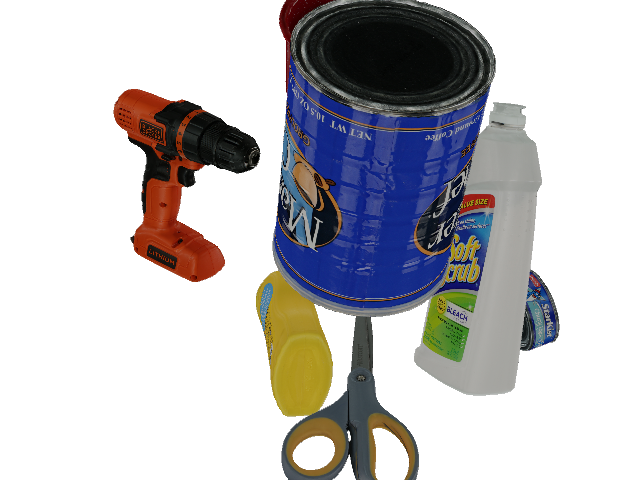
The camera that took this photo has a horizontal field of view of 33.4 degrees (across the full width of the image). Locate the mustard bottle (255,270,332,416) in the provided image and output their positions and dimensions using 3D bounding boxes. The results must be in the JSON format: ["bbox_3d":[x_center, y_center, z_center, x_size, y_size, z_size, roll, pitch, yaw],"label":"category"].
[{"bbox_3d":[-0.031,0.085,1.072,0.058,0.096,0.192,-3,28,-9],"label":"mustard bottle"}]

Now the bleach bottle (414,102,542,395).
[{"bbox_3d":[0.144,0.004,0.944,0.068,0.251,0.103,0,14,-27],"label":"bleach bottle"}]

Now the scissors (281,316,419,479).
[{"bbox_3d":[0.010,0.105,0.732,0.096,0.016,0.202,-6,32,-11],"label":"scissors"}]

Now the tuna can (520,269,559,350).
[{"bbox_3d":[0.222,0.075,1.157,0.033,0.086,0.086,-19,4,-14],"label":"tuna can"}]

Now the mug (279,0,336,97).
[{"bbox_3d":[0.026,-0.140,0.822,0.117,0.093,0.081,0,-35,-2],"label":"mug"}]

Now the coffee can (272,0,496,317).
[{"bbox_3d":[0.030,-0.043,0.570,0.102,0.140,0.103,4,43,-4],"label":"coffee can"}]

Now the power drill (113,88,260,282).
[{"bbox_3d":[-0.138,-0.054,1.118,0.185,0.188,0.057,25,36,32],"label":"power drill"}]
